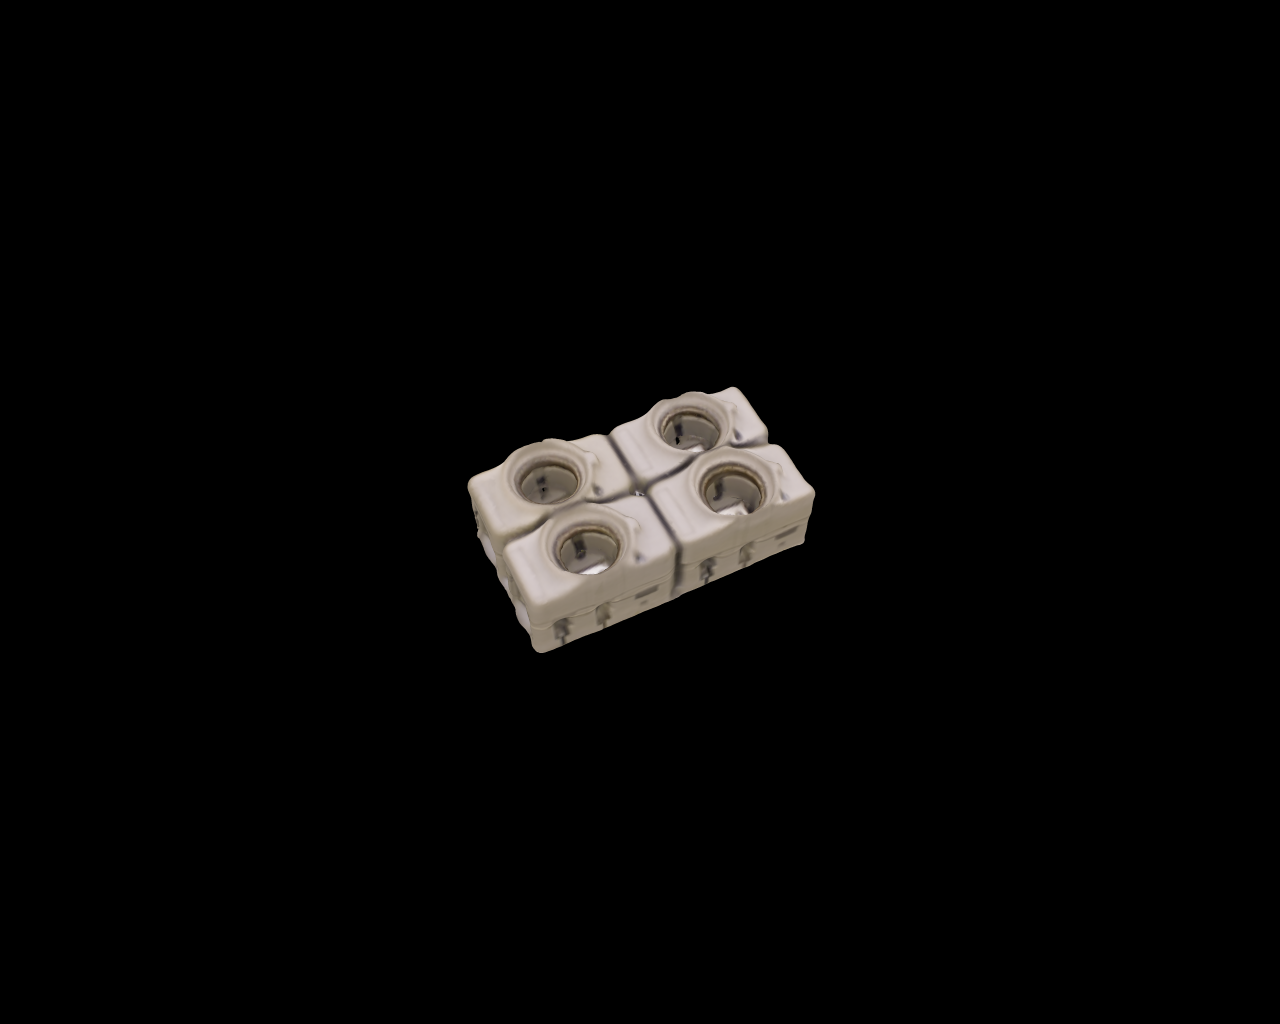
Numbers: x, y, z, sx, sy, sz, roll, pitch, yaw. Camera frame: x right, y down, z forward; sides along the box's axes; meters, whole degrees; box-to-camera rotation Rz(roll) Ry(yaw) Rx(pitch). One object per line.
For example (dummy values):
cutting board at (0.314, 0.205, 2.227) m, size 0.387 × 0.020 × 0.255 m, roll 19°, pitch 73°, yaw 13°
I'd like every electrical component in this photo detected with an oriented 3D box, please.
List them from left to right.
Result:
electrical component at (0.001, -0.003, 0.650) m, size 0.186 × 0.105 × 0.060 m, roll -21°, pitch -34°, yaw -15°
